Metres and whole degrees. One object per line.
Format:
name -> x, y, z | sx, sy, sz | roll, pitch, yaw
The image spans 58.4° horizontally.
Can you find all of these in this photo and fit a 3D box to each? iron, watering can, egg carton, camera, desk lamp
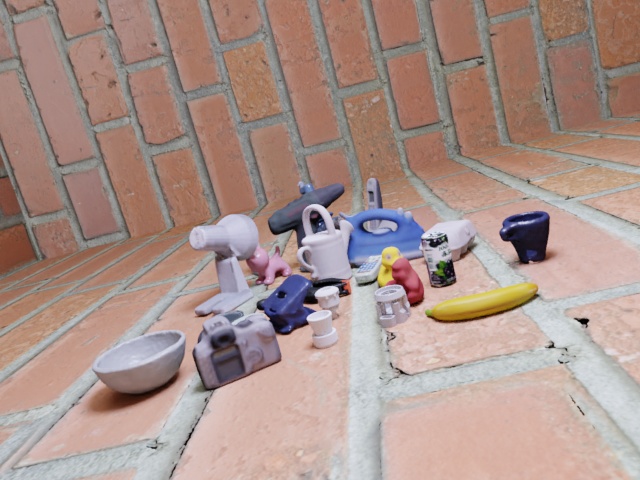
iron -> 0.165, -0.020, 1.449 | 0.257, 0.141, 0.119 | -9, 13, 29
watering can -> 0.011, 0.005, 1.390 | 0.100, 0.194, 0.173 | -9, 13, 28
egg carton -> 0.304, 0.001, 1.352 | 0.107, 0.069, 0.151 | -7, 14, 34
camera -> -0.160, 0.177, 1.011 | 0.143, 0.101, 0.136 | -19, 12, -20
desk lamp -> -0.236, 0.053, 1.426 | 0.117, 0.214, 0.204 | -8, 13, 31

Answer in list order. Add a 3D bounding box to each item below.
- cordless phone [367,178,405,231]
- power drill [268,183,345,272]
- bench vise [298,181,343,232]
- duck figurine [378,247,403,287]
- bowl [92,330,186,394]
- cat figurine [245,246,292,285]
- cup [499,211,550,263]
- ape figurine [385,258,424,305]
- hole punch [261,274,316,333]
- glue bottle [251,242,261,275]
cordless phone -> 0.180, -0.085, 1.634 | 0.094, 0.185, 0.147 | -20, 13, -25
power drill -> -0.018, -0.028, 1.554 | 0.230, 0.208, 0.075 | -18, 12, -15
bench vise -> 0.008, -0.077, 1.730 | 0.206, 0.220, 0.122 | -5, 15, 40
duck figurine -> 0.156, 0.056, 1.232 | 0.077, 0.086, 0.104 | -18, 12, -14
bowl -> -0.314, 0.228, 1.028 | 0.167, 0.075, 0.167 | -14, 11, 3
cat figurine -> -0.148, 0.056, 1.541 | 0.067, 0.118, 0.128 | -3, 16, 46
cup -> 0.411, 0.001, 1.149 | 0.118, 0.095, 0.091 | -21, 13, -27
ape figurine -> 0.161, 0.079, 1.101 | 0.076, 0.092, 0.077 | -19, 12, -22
hole punch -> -0.065, 0.127, 1.158 | 0.101, 0.091, 0.108 | -20, 12, -25
glue bottle -> -0.195, 0.015, 1.659 | 0.037, 0.173, 0.078 | -19, 12, -21
